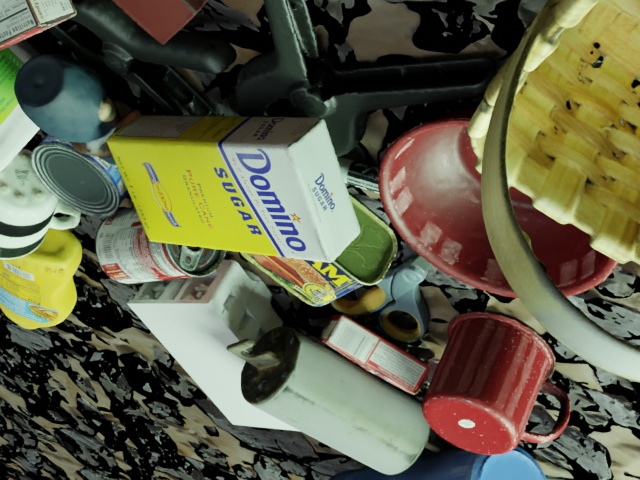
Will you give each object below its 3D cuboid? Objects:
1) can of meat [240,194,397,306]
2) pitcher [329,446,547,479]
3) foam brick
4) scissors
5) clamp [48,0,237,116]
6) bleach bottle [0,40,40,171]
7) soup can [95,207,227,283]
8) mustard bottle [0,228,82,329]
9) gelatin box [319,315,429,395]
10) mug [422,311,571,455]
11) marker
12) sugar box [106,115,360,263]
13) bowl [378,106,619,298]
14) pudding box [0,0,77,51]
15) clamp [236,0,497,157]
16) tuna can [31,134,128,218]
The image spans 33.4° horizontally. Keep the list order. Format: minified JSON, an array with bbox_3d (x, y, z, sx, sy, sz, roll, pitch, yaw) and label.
[{"bbox_3d":[-0.006,0.001,0.829,0.102,0.057,0.084,38,148,-13],"label":"can of meat"},{"bbox_3d":[0.115,0.272,1.046,0.145,0.149,0.243,52,140,-6],"label":"pitcher"},{"bbox_3d":[-0.104,-0.174,0.675,0.078,0.053,0.051,41,145,-18],"label":"foam brick"},{"bbox_3d":[0.083,0.038,0.846,0.096,0.016,0.202,42,145,-20],"label":"scissors"},{"bbox_3d":[-0.132,-0.131,0.767,0.171,0.039,0.120,29,150,14],"label":"clamp"},{"bbox_3d":[-0.310,-0.164,0.785,0.250,0.102,0.068,43,171,-27],"label":"bleach bottle"},{"bbox_3d":[-0.138,0.002,0.918,0.102,0.068,0.068,-7,132,43],"label":"soup can"},{"bbox_3d":[-0.297,0.041,1.098,0.096,0.058,0.192,25,146,0],"label":"mustard bottle"},{"bbox_3d":[0.045,0.098,0.914,0.089,0.030,0.073,31,175,-2],"label":"gelatin box"},{"bbox_3d":[0.143,0.123,0.853,0.117,0.081,0.093,26,146,6],"label":"mug"},{"bbox_3d":[0.040,-0.044,0.769,0.121,0.020,0.020,18,145,18],"label":"marker"},{"bbox_3d":[-0.064,-0.038,0.749,0.177,0.048,0.093,7,129,40],"label":"sugar box"},{"bbox_3d":[0.121,-0.034,0.687,0.162,0.055,0.162,20,145,14],"label":"bowl"},{"bbox_3d":[-0.224,-0.190,0.726,0.090,0.039,0.113,-9,110,42],"label":"pudding box"},{"bbox_3d":[-0.007,-0.110,0.698,0.164,0.036,0.210,35,149,-16],"label":"clamp"},{"bbox_3d":[-0.202,-0.061,0.914,0.086,0.033,0.086,20,145,14],"label":"tuna can"}]
